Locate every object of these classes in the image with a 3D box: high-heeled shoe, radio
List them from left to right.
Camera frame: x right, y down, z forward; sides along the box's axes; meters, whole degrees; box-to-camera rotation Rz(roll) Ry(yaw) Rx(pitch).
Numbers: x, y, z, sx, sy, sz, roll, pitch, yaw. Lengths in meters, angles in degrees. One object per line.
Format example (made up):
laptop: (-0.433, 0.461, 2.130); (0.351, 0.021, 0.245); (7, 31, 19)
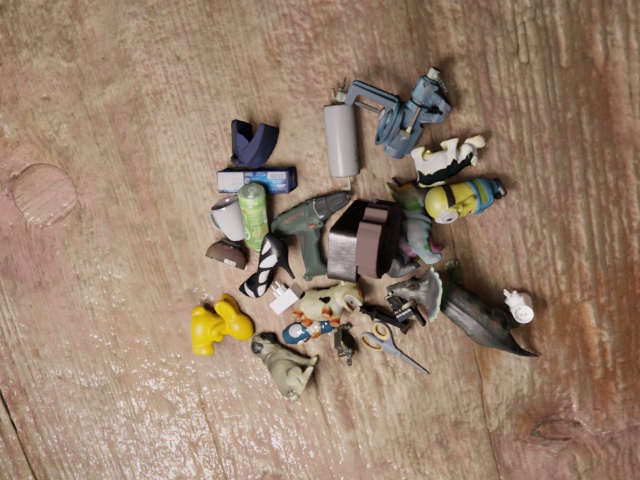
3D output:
high-heeled shoe: (-0.167, 0.068, 1.415); (0.249, 0.086, 0.145); (-20, 112, 38)
radio: (0.083, 0.001, 1.261); (0.073, 0.229, 0.131); (11, 114, 17)

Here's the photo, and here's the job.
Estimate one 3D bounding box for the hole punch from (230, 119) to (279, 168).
hole punch: (-0.158, -0.234, 1.323); (0.092, 0.142, 0.115); (3, 97, 13)

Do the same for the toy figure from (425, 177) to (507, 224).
toy figure: (0.322, -0.094, 1.204); (0.180, 0.082, 0.089); (-22, 58, -11)

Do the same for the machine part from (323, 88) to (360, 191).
machine part: (0.053, -0.237, 1.276); (0.079, 0.079, 0.243); (-1, 106, 19)

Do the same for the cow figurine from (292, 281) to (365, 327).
cow figurine: (0.032, 0.155, 1.395); (0.195, 0.127, 0.085); (-10, 141, 37)

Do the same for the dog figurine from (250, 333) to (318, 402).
dog figurine: (-0.120, 0.346, 1.475); (0.191, 0.172, 0.121); (25, 103, 1)

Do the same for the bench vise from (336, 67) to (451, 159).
bench vise: (0.158, -0.297, 1.187); (0.241, 0.129, 0.223); (20, 134, -9)

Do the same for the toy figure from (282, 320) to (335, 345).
toy figure: (-0.029, 0.245, 1.466); (0.154, 0.058, 0.064); (-21, 90, 24)

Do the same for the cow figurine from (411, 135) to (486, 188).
cow figurine: (0.294, -0.177, 1.203); (0.167, 0.068, 0.098); (-14, 91, 7)

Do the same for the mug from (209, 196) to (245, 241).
mug: (-0.242, -0.050, 1.435); (0.110, 0.081, 0.107); (-15, 112, 24)

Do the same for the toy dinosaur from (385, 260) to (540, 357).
toy dinosaur: (0.355, 0.177, 1.247); (0.405, 0.192, 0.131); (34, 117, 6)

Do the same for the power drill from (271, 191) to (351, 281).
power drill: (-0.003, -0.004, 1.367); (0.232, 0.086, 0.207); (-13, 107, 25)

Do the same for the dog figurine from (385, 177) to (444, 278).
dog figurine: (0.197, -0.038, 1.280); (0.192, 0.108, 0.219); (-26, 93, 26)

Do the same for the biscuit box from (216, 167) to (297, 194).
biscuit box: (-0.162, -0.154, 1.382); (0.203, 0.063, 0.059); (2, 107, 17)

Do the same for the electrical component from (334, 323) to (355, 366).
electrical component: (0.068, 0.272, 1.428); (0.045, 0.102, 0.078); (-32, 120, 28)

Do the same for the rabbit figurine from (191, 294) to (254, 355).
rabbit figurine: (-0.275, 0.239, 1.535); (0.173, 0.122, 0.162); (3, 99, 3)

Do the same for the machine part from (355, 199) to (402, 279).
machine part: (0.127, -0.002, 1.171); (0.056, 0.179, 0.179); (12, 110, 22)

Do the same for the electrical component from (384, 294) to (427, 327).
electrical component: (0.217, 0.171, 1.356); (0.048, 0.075, 0.119); (-32, 98, 24)

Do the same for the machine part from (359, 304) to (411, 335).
machine part: (0.165, 0.200, 1.387); (0.139, 0.084, 0.039); (23, 88, 1)
